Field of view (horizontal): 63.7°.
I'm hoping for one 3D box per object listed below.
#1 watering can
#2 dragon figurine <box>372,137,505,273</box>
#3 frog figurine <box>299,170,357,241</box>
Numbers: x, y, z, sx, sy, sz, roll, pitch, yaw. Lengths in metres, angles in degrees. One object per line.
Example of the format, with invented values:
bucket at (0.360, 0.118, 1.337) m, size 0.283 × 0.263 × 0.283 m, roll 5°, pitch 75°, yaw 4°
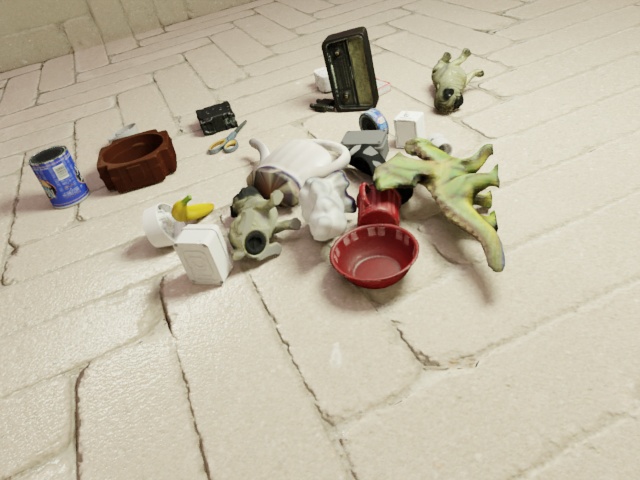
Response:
watering can at (-0.095, -0.181, 1.251) m, size 0.348 × 0.102 × 0.228 m, roll 10°, pitch 44°, yaw 36°
dragon figurine at (0.221, -0.095, 0.992) m, size 0.243 × 0.119 × 0.420 m, roll 6°, pitch 37°, yaw 9°
frog figurine at (0.003, -0.051, 1.020) m, size 0.123 × 0.134 × 0.163 m, roll 16°, pitch 45°, yaw 12°
